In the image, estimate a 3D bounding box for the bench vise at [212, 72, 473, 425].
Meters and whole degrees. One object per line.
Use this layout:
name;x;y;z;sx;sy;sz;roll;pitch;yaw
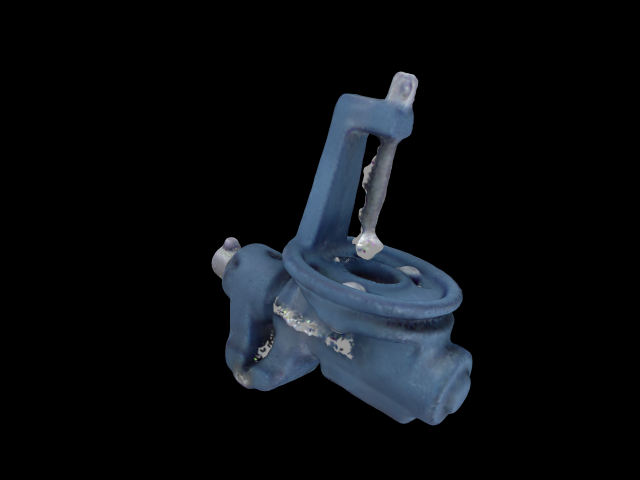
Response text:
bench vise;0.000;0.003;0.389;0.207;0.220;0.122;2;8;18
